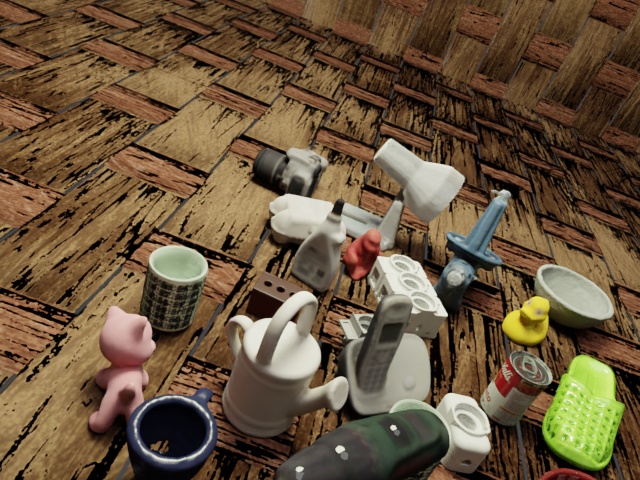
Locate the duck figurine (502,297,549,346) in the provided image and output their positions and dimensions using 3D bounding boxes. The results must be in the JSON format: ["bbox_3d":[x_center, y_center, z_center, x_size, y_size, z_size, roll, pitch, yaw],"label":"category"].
[{"bbox_3d":[0.403,0.145,1.085,0.105,0.086,0.077,-5,41,-37],"label":"duck figurine"}]

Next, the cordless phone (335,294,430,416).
[{"bbox_3d":[0.109,0.152,0.798,0.148,0.185,0.094,-2,39,-34],"label":"cordless phone"}]

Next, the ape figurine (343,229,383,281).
[{"bbox_3d":[0.086,0.020,1.072,0.078,0.092,0.076,10,33,-19],"label":"ape figurine"}]

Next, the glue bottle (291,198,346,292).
[{"bbox_3d":[0.009,0.003,0.971,0.078,0.173,0.037,32,33,16],"label":"glue bottle"}]

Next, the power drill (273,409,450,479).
[{"bbox_3d":[0.026,0.254,0.569,0.230,0.208,0.075,-10,44,-41],"label":"power drill"}]

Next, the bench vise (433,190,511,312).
[{"bbox_3d":[0.300,0.021,1.080,0.121,0.220,0.207,21,31,-2],"label":"bench vise"}]

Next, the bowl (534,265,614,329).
[{"bbox_3d":[0.510,0.130,1.186,0.167,0.075,0.167,16,32,-10],"label":"bowl"}]

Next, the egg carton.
[{"bbox_3d":[-0.025,-0.032,1.103,0.151,0.069,0.107,9,34,-20],"label":"egg carton"}]

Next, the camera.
[{"bbox_3d":[-0.065,-0.158,1.239,0.136,0.101,0.143,25,32,5],"label":"camera"}]

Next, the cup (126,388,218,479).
[{"bbox_3d":[-0.158,0.221,0.615,0.091,0.095,0.118,27,32,8],"label":"cup"}]

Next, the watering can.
[{"bbox_3d":[-0.043,0.147,0.703,0.173,0.194,0.101,24,32,3],"label":"watering can"}]

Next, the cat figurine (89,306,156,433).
[{"bbox_3d":[-0.226,0.142,0.669,0.067,0.118,0.127,7,35,-23],"label":"cat figurine"}]

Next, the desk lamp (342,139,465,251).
[{"bbox_3d":[0.158,-0.085,1.159,0.203,0.213,0.118,24,32,3],"label":"desk lamp"}]
